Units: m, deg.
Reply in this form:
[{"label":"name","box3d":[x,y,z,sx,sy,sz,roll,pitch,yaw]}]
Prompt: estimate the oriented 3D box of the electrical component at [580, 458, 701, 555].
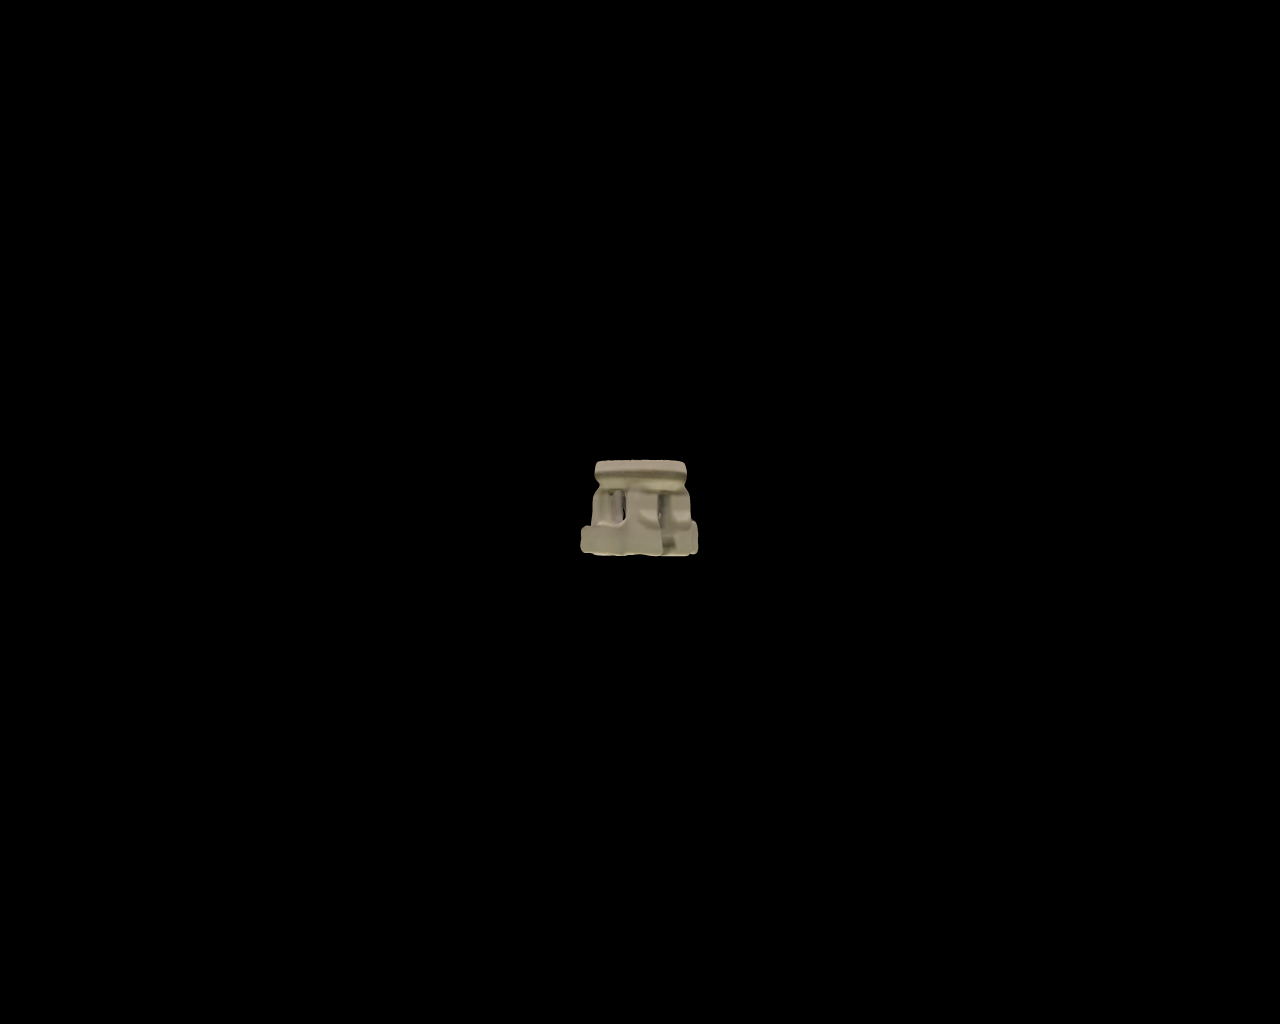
[{"label":"electrical component","box3d":[0.001,-0.003,0.650,0.078,0.057,0.058,2,-3,-40]}]
